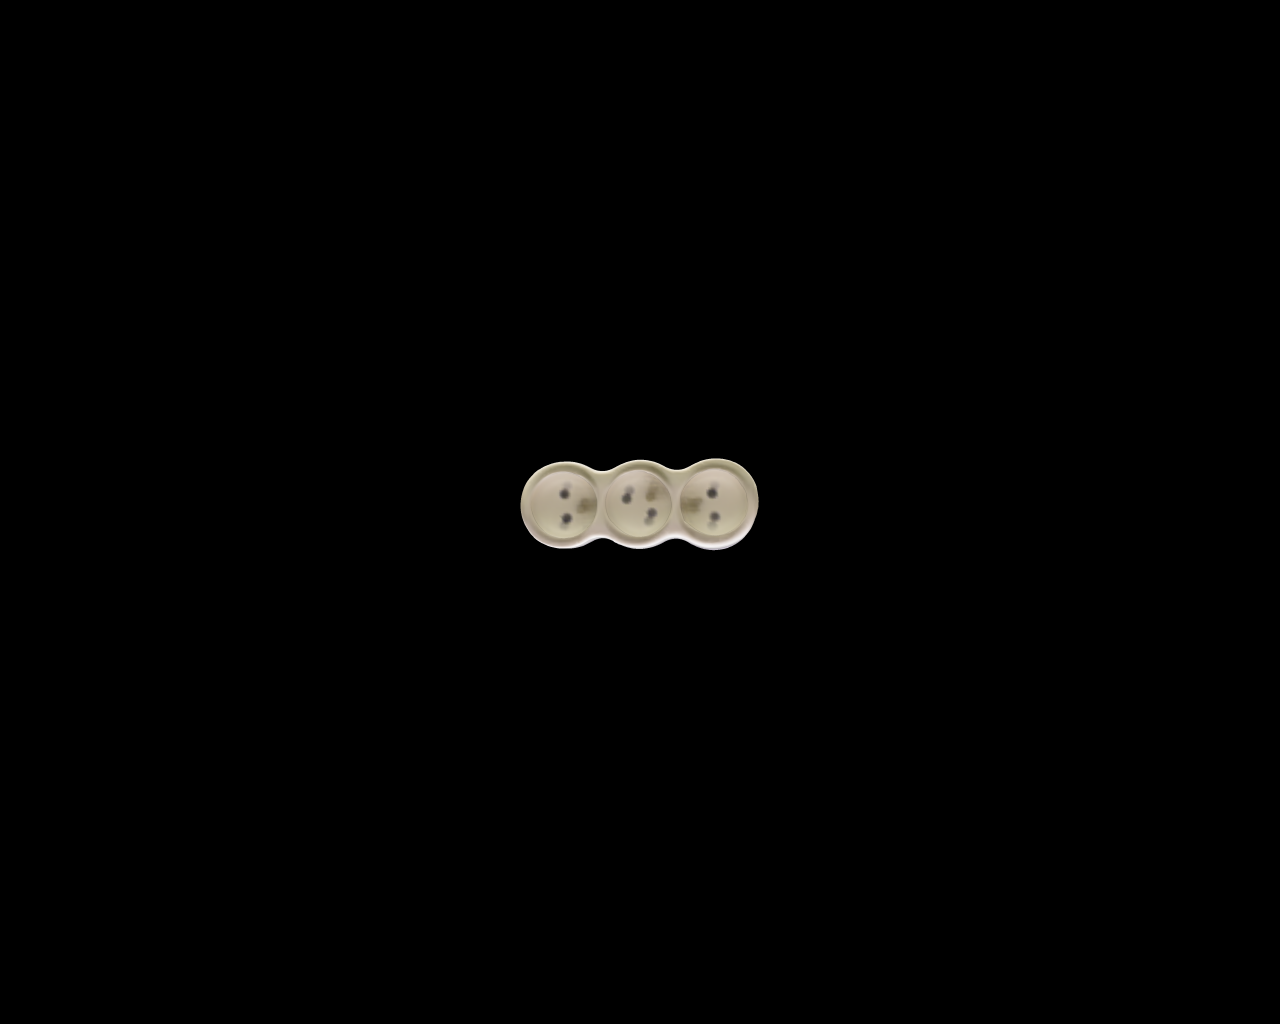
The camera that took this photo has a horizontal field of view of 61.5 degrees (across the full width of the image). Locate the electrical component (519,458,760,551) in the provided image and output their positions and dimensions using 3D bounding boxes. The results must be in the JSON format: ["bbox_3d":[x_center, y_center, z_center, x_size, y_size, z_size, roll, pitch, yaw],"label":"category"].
[{"bbox_3d":[0.001,-0.003,0.650,0.138,0.052,0.073,0,-4,2],"label":"electrical component"}]
